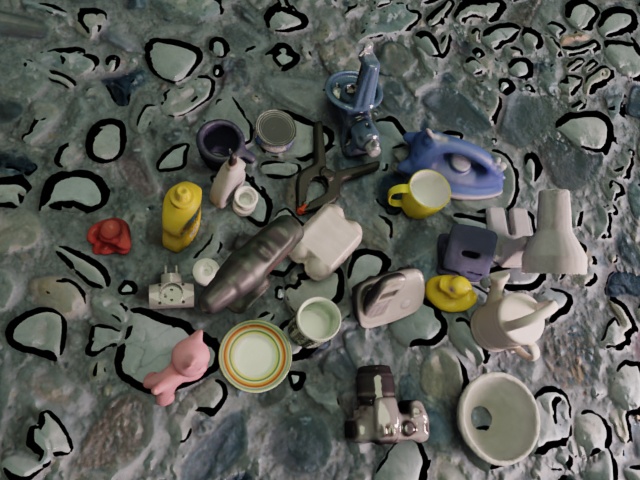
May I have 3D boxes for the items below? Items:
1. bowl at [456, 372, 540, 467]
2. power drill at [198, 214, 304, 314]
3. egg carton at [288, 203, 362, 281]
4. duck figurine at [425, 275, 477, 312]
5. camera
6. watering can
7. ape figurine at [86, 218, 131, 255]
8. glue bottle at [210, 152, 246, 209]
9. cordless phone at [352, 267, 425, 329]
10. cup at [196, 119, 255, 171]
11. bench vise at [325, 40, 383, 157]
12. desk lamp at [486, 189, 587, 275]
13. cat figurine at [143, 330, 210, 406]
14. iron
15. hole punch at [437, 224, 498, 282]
[{"bbox_3d":[0.325,0.338,1.088,0.168,0.074,0.167,5,71,-13],"label":"bowl"},{"bbox_3d":[-0.125,0.059,0.989,0.075,0.208,0.230,42,67,2],"label":"power drill"},{"bbox_3d":[0.010,0.004,1.119,0.107,0.069,0.150,41,67,1],"label":"egg carton"},{"bbox_3d":[0.273,0.101,1.147,0.104,0.086,0.077,19,68,-8],"label":"duck figurine"},{"bbox_3d":[0.121,0.296,1.034,0.143,0.100,0.137,2,72,-14],"label":"camera"},{"bbox_3d":[0.372,0.147,1.099,0.173,0.194,0.101,44,67,3],"label":"watering can"},{"bbox_3d":[-0.369,-0.010,1.011,0.078,0.092,0.076,36,67,-1],"label":"ape figurine"},{"bbox_3d":[-0.166,-0.120,1.057,0.037,0.173,0.078,37,67,0],"label":"glue bottle"},{"bbox_3d":[0.143,0.094,1.061,0.148,0.185,0.094,-18,77,-19],"label":"cordless phone"},{"bbox_3d":[-0.183,-0.168,1.111,0.118,0.095,0.092,26,68,-5],"label":"cup"},{"bbox_3d":[0.094,-0.282,1.154,0.122,0.219,0.207,-32,82,-22],"label":"bench vise"},{"bbox_3d":[0.434,-0.004,1.155,0.118,0.213,0.203,1,72,-14],"label":"desk lamp"},{"bbox_3d":[-0.234,0.214,0.958,0.067,0.117,0.128,46,67,4],"label":"cat figurine"},{"bbox_3d":[0.302,-0.165,1.213,0.258,0.141,0.119,16,69,-9],"label":"iron"},{"bbox_3d":[0.304,0.028,1.176,0.109,0.091,0.101,11,70,-11],"label":"hole punch"}]
